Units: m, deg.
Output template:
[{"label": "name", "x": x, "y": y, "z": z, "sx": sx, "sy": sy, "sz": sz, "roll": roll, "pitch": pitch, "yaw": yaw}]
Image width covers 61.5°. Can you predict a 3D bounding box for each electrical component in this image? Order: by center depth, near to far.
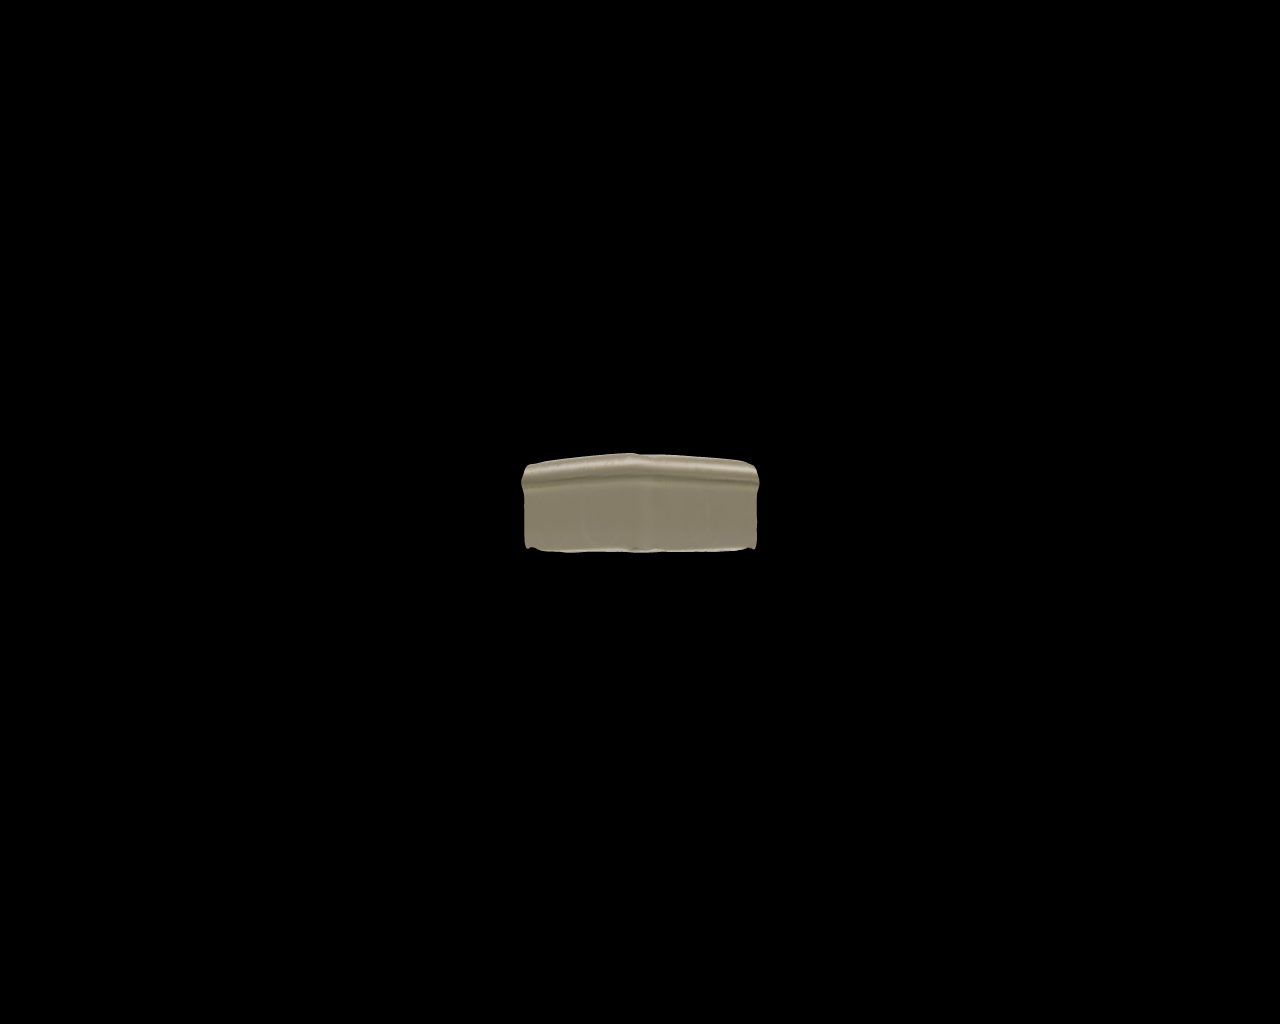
[{"label": "electrical component", "x": 0.001, "y": -0.003, "z": 0.650, "sx": 0.108, "sy": 0.056, "sz": 0.109, "roll": -2, "pitch": -3, "yaw": 43}]
